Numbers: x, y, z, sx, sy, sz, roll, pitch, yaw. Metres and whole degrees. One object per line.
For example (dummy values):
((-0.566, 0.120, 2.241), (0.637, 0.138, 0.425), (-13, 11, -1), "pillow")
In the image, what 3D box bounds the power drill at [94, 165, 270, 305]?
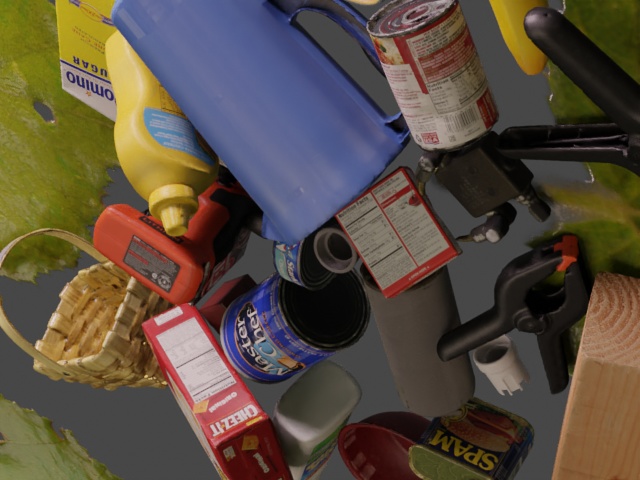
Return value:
((-0.122, -0.034, 0.976), (0.184, 0.187, 0.057), (33, 129, 9), "power drill")

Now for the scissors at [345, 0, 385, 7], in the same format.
((-0.029, -0.244, 0.797), (0.202, 0.016, 0.096), (33, 144, 10), "scissors")

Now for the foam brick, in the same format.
((-0.083, 0.086, 1.187), (0.078, 0.053, 0.051), (50, 145, -12), "foam brick")

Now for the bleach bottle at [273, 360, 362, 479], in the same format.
((-0.012, 0.238, 1.267), (0.068, 0.102, 0.251), (41, 154, 18), "bleach bottle")

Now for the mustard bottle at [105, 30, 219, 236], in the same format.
((-0.131, -0.089, 0.908), (0.058, 0.191, 0.096), (-31, 145, 32), "mustard bottle")

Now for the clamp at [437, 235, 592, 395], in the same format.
((0.168, 0.062, 0.903), (0.120, 0.039, 0.171), (7, 130, -1), "clamp")

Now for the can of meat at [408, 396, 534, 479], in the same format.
((0.153, 0.209, 1.069), (0.102, 0.083, 0.057), (22, 141, 26), "can of meat")

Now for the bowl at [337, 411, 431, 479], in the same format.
((0.101, 0.241, 1.181), (0.162, 0.055, 0.162), (26, 143, 21), "bowl")

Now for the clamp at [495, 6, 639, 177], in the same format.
((0.217, -0.068, 0.728), (0.210, 0.036, 0.165), (26, 159, 6), "clamp")

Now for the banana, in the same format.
((0.104, -0.196, 0.709), (0.197, 0.037, 0.070), (50, 164, -11), "banana")

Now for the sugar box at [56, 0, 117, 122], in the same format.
((-0.199, -0.189, 0.996), (0.093, 0.048, 0.176), (32, 144, 13), "sugar box")

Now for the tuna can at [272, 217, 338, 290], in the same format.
((-0.006, 0.001, 0.988), (0.034, 0.086, 0.086), (20, 141, 30), "tuna can")

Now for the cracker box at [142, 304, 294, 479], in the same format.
((-0.109, 0.192, 1.188), (0.214, 0.072, 0.164), (49, 162, 45), "cracker box")

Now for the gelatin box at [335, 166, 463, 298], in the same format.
((0.066, -0.007, 0.900), (0.073, 0.030, 0.089), (-34, 80, 16), "gelatin box")

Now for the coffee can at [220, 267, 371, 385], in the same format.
((-0.027, 0.081, 1.083), (0.103, 0.102, 0.141), (45, 145, -7), "coffee can")

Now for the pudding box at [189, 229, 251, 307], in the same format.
((-0.108, 0.005, 1.086), (0.039, 0.090, 0.114), (34, 145, 10), "pudding box")

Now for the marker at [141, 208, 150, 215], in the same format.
((-0.221, -0.016, 1.235), (0.020, 0.020, 0.121), (51, 145, -15), "marker")

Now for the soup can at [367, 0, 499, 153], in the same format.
((0.084, -0.123, 0.776), (0.069, 0.068, 0.102), (3, 131, 42), "soup can")

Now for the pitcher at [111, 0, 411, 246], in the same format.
((-0.043, -0.130, 0.856), (0.243, 0.149, 0.145), (49, 160, -6), "pitcher")

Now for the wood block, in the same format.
((0.249, 0.133, 0.872), (0.091, 0.090, 0.206), (12, 138, 14), "wood block")
